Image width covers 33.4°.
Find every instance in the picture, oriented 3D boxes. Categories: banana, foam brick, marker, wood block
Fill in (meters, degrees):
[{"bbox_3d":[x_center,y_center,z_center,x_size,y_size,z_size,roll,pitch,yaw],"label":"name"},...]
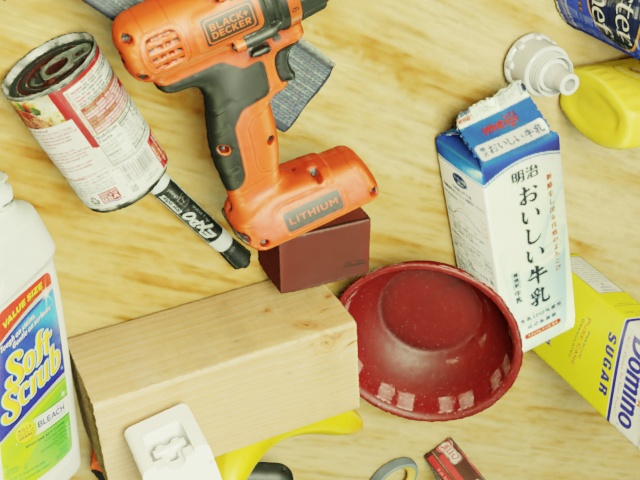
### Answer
[{"bbox_3d":[-0.033,0.164,0.893,0.197,0.037,0.069,-24,102,-50],"label":"banana"},{"bbox_3d":[-0.005,0.001,0.834,0.078,0.051,0.053,-12,123,-21],"label":"foam brick"},{"bbox_3d":[-0.091,-0.015,0.801,0.020,0.020,0.121,-43,127,2],"label":"marker"},{"bbox_3d":[-0.082,0.104,0.832,0.205,0.090,0.091,-16,124,-19],"label":"wood block"}]

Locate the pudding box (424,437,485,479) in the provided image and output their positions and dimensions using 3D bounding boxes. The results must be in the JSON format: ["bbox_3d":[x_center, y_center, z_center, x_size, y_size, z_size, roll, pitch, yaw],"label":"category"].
[{"bbox_3d":[0.153,0.259,1.040,0.039,0.090,0.113,-31,128,-6],"label":"pudding box"}]

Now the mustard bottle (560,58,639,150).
[{"bbox_3d":[0.304,-0.126,0.888,0.191,0.096,0.058,-13,123,-20],"label":"mustard bottle"}]

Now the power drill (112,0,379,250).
[{"bbox_3d":[-0.021,-0.099,0.690,0.184,0.057,0.187,-24,124,-7],"label":"power drill"}]

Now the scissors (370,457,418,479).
[{"bbox_3d":[0.027,0.274,1.032,0.201,0.016,0.096,-21,124,-14],"label":"scissors"}]

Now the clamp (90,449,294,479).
[{"bbox_3d":[-0.122,0.210,0.899,0.171,0.039,0.120,22,122,-23],"label":"clamp"}]

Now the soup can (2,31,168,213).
[{"bbox_3d":[-0.152,-0.076,0.704,0.068,0.069,0.102,-34,128,-6],"label":"soup can"}]

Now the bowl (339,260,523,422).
[{"bbox_3d":[0.090,0.074,0.896,0.162,0.055,0.162,6,122,9],"label":"bowl"}]

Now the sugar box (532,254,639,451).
[{"bbox_3d":[0.252,0.094,0.939,0.048,0.176,0.093,-1,118,-27],"label":"sugar box"}]

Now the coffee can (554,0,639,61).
[{"bbox_3d":[0.258,-0.184,0.802,0.102,0.140,0.103,-12,122,-21],"label":"coffee can"}]

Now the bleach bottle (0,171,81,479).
[{"bbox_3d":[-0.225,0.073,0.746,0.102,0.068,0.251,-33,133,-46],"label":"bleach bottle"}]
